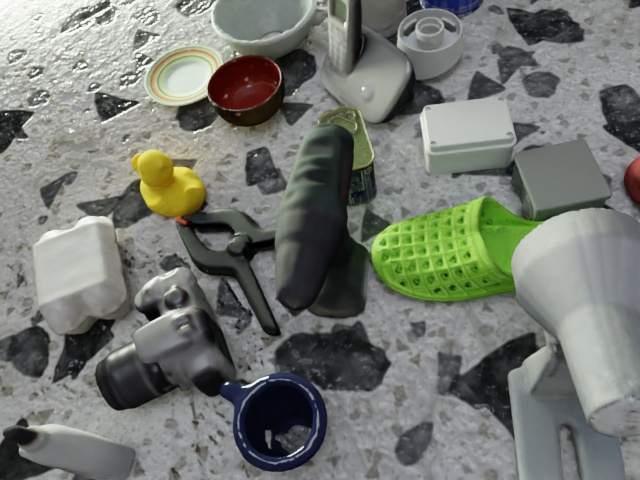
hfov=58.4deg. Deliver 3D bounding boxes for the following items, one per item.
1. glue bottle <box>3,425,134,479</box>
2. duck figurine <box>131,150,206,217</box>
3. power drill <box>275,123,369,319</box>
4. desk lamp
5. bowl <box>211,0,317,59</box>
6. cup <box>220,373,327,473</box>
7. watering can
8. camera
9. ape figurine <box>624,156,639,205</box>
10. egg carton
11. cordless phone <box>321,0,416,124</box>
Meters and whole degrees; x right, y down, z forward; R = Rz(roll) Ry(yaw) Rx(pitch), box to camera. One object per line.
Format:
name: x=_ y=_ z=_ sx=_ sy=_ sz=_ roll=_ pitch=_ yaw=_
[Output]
glue bottle: x=-0.253 y=0.204 z=0.560 sx=0.078 sy=0.173 sz=0.037 roll=0 pitch=60 yaw=10
duck figurine: x=-0.208 y=-0.083 z=0.769 sx=0.104 sy=0.086 sz=0.077 roll=26 pitch=68 yaw=22
power drill: x=0.006 y=0.002 z=0.612 sx=0.075 sy=0.209 sz=0.229 roll=0 pitch=60 yaw=10
desk lamp: x=0.236 y=0.107 z=0.509 sx=0.117 sy=0.214 sz=0.203 roll=-2 pitch=60 yaw=9
bowl: x=-0.081 y=-0.340 z=0.901 sx=0.167 sy=0.075 sz=0.167 roll=-4 pitch=60 yaw=7
cup: x=-0.044 y=0.186 z=0.581 sx=0.117 sy=0.095 sz=0.092 roll=23 pitch=67 yaw=21
watering can: x=0.070 y=-0.396 z=0.838 sx=0.100 sy=0.194 sz=0.173 roll=25 pitch=67 yaw=22
camera: x=-0.183 y=0.117 z=0.641 sx=0.137 sy=0.101 sz=0.143 roll=-26 pitch=59 yaw=-5
ape figurine: x=0.399 y=-0.081 z=0.660 sx=0.078 sy=0.092 sz=0.076 roll=-38 pitch=61 yaw=-12
egg carton: x=-0.300 y=0.043 z=0.722 sx=0.107 sy=0.069 sz=0.150 roll=-22 pitch=59 yaw=-3
cordless phone: x=0.059 y=-0.260 z=0.767 sx=0.094 sy=0.185 sz=0.147 roll=-40 pitch=62 yaw=-13
